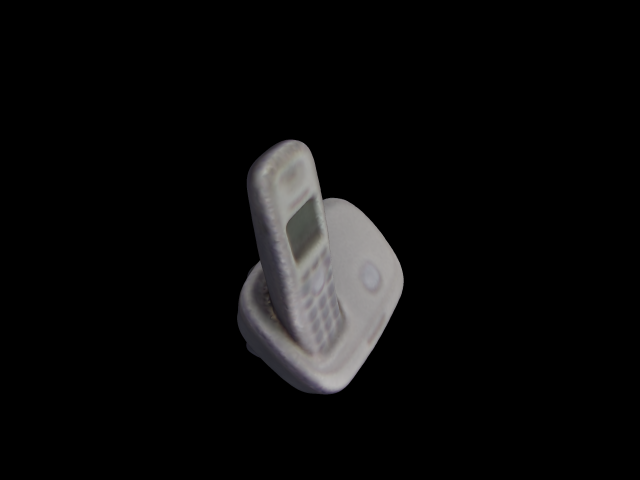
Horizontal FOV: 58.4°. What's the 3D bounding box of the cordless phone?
[{"bbox_3d":[0.004,0.001,0.400,0.094,0.185,0.148,18,44,19],"label":"cordless phone"}]
